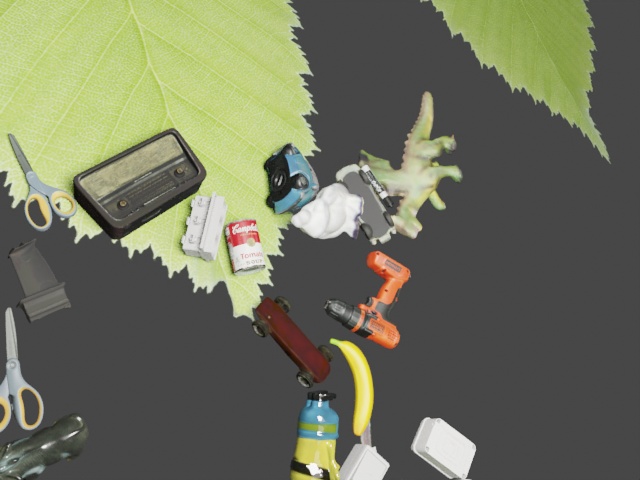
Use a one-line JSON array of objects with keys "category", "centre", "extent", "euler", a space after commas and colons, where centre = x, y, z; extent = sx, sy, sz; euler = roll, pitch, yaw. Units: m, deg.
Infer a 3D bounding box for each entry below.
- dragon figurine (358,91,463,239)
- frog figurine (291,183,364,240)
[{"category": "dragon figurine", "centre": [0.213, -0.195, 1.295], "extent": [0.243, 0.417, 0.120], "euler": [-3, -20, -17]}, {"category": "frog figurine", "centre": [0.003, -0.056, 1.117], "extent": [0.160, 0.125, 0.134], "euler": [-7, -32, -25]}]
